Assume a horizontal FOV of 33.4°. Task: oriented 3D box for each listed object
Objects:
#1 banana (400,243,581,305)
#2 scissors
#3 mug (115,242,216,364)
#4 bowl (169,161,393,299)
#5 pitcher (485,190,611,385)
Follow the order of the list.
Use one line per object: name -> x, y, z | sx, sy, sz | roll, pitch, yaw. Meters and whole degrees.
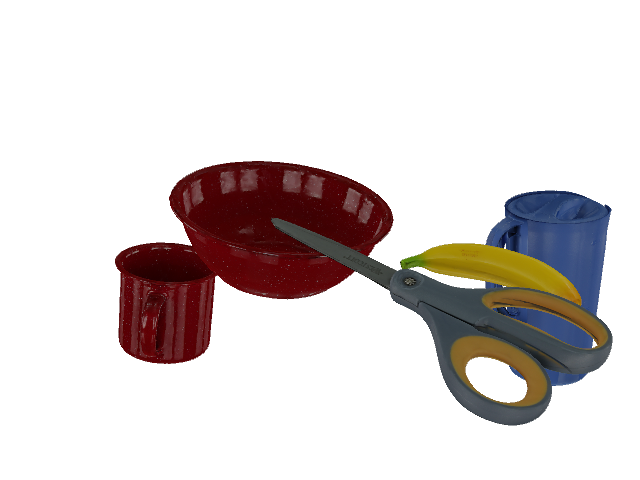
banana -> 0.184, 0.035, 1.100 | 0.198, 0.037, 0.069 | 11, 38, 33
scissors -> 0.046, 0.039, 0.553 | 0.202, 0.016, 0.096 | 15, 42, 19
mug -> -0.137, 0.060, 0.932 | 0.093, 0.081, 0.117 | 6, 21, 0
bowl -> -0.030, -0.003, 0.778 | 0.162, 0.055, 0.162 | 6, 25, -3
pitcher -> 0.296, 0.065, 1.399 | 0.149, 0.243, 0.144 | 4, 21, 15
